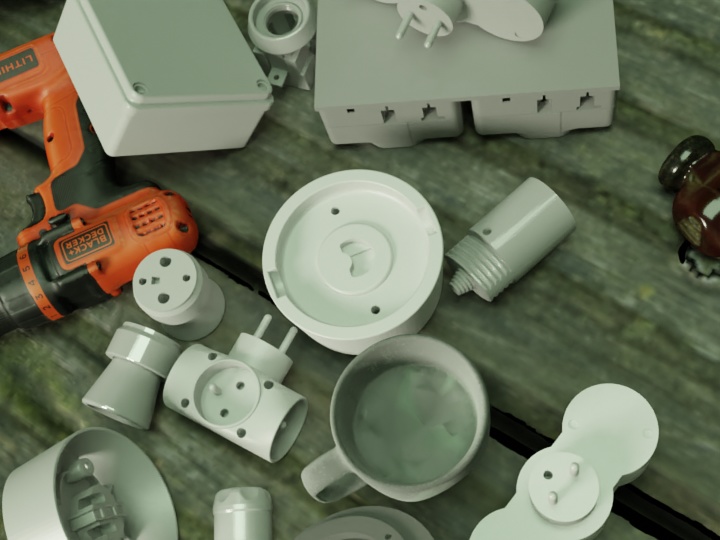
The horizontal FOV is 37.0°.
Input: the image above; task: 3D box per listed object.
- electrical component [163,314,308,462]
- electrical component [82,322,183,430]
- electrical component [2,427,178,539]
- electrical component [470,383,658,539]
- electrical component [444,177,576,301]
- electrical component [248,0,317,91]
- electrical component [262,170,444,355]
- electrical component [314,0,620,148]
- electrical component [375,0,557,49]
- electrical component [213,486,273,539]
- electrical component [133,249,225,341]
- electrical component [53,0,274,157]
[{"bbox_3d":[-0.067,0.065,0.654,0.077,0.044,0.079,25,75,18],"label":"electrical component"},{"bbox_3d":[-0.140,0.066,0.666,0.045,0.045,0.055,18,73,16],"label":"electrical component"},{"bbox_3d":[-0.154,0.143,0.613,0.064,0.099,0.099,-25,67,6],"label":"electrical component"},{"bbox_3d":[0.111,0.121,0.584,0.052,0.073,0.138,36,79,20],"label":"electrical component"},{"bbox_3d":[0.088,-0.014,0.657,0.081,0.043,0.043,-41,68,-7],"label":"electrical component"},{"bbox_3d":[-0.049,-0.158,0.730,0.048,0.055,0.066,17,73,16],"label":"electrical component"},{"bbox_3d":[0.000,0.000,0.658,0.108,0.060,0.108,-3,69,9],"label":"electrical component"},{"bbox_3d":[0.069,-0.143,0.701,0.186,0.060,0.105,-3,69,9],"label":"electrical component"},{"bbox_3d":[0.046,-0.167,0.651,0.138,0.052,0.073,21,74,17],"label":"electrical component"},{"bbox_3d":[-0.068,0.158,0.624,0.035,0.035,0.061,-6,71,8],"label":"electrical component"},{"bbox_3d":[-0.114,0.015,0.675,0.045,0.055,0.045,-3,69,9],"label":"electrical component"},{"bbox_3d":[-0.130,-0.134,0.707,0.109,0.056,0.108,-9,60,-39],"label":"electrical component"}]
